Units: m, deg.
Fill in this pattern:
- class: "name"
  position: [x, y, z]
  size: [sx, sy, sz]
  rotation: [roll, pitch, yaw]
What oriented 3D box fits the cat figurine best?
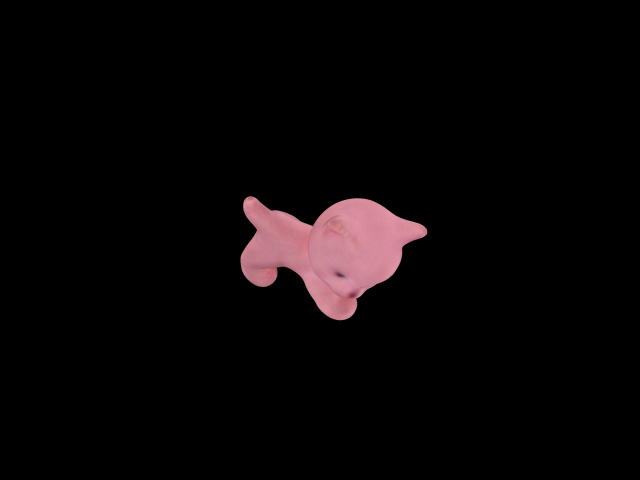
- class: "cat figurine"
  position: [0.004, 0.001, 0.400]
  size: [0.127, 0.118, 0.067]
  rotation: [20, 66, 10]
